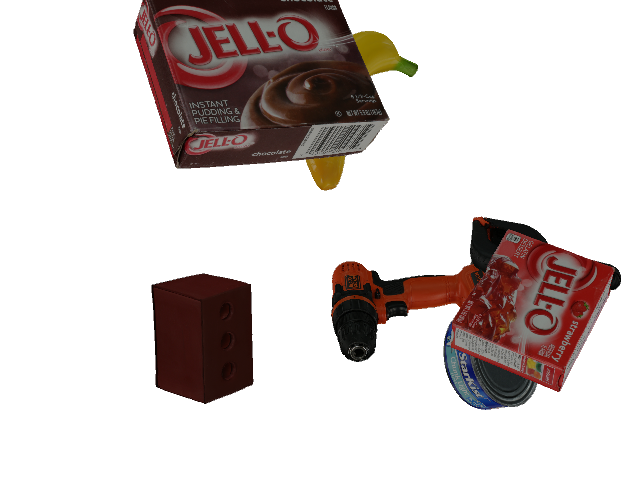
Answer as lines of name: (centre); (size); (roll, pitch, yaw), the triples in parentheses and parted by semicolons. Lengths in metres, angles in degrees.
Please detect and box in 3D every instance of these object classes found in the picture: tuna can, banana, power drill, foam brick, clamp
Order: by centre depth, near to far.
foam brick: (-0.084, 0.068, 0.762); (0.051, 0.078, 0.052); (10, 17, 39)
banana: (0.023, -0.117, 0.845); (0.037, 0.069, 0.197); (-49, 4, 46)
tuna can: (0.141, 0.096, 0.878); (0.085, 0.086, 0.034); (0, -13, -42)
clamp: (0.214, 0.020, 1.067); (0.120, 0.039, 0.171); (-9, 33, -15)
power drill: (0.105, 0.077, 1.218); (0.187, 0.057, 0.184); (-1, 28, -1)

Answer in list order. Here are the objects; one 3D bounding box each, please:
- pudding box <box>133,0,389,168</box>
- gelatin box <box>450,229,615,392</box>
pudding box: (-0.032, -0.086, 0.557); (0.113, 0.090, 0.039); (-6, -28, -29)
gelatin box: (0.132, 0.041, 0.663); (0.073, 0.089, 0.030); (22, -36, 22)
